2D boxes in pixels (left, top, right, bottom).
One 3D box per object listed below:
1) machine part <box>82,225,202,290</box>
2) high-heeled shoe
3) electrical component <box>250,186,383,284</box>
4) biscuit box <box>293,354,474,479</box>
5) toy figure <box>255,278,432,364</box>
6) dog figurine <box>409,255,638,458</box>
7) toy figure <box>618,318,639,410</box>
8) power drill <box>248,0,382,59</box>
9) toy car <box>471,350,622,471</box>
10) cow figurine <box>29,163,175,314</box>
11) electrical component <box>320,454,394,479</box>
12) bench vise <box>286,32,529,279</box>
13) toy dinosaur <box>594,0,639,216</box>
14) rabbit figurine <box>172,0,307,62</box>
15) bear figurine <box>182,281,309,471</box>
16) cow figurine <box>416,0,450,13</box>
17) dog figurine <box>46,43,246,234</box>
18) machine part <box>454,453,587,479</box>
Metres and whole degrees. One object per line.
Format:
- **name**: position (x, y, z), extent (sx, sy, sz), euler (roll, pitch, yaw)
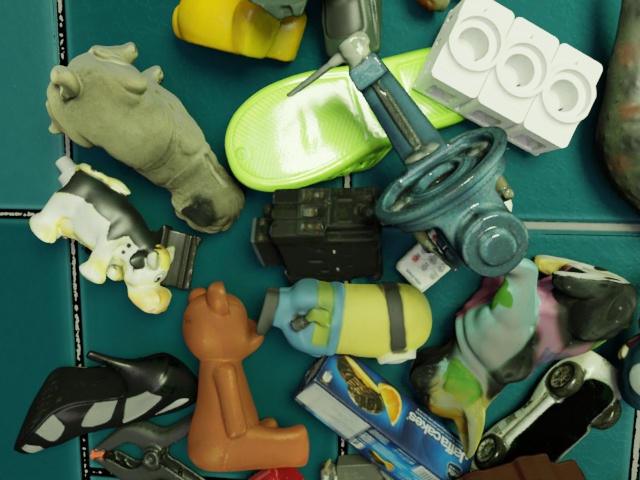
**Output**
- **machine part**: position (-0.210, 0.012, 0.626), extent (0.139, 0.039, 0.084), euler (16, 107, 4)
- **high-heeled shoe**: position (-0.262, 0.210, 0.659), extent (0.145, 0.086, 0.248), euler (32, 121, -29)
- **electrical component**: position (-0.001, -0.002, 0.558), extent (0.134, 0.114, 0.058), euler (-3, 59, 8)
- **biscuit box**: position (0.072, 0.205, 0.597), extent (0.203, 0.063, 0.059), euler (38, 134, -1)
- **toy figure**: position (0.028, 0.081, 0.563), extent (0.180, 0.082, 0.089), euler (12, 124, -5)
- **dog figurine**: position (0.201, 0.119, 0.561), extent (0.192, 0.108, 0.219), euler (14, 104, 2)
- **toy figure**: position (0.327, 0.098, 0.500), extent (0.064, 0.058, 0.154), euler (5, 127, 9)
- **power drill**: position (-0.001, -0.277, 0.480), extent (0.086, 0.207, 0.231), euler (0, 110, 19)
- **toy car**: position (0.246, 0.207, 0.591), extent (0.073, 0.056, 0.201), euler (39, 102, -7)
- **cow figurine**: position (-0.212, -0.001, 0.575), extent (0.167, 0.068, 0.098), euler (39, 93, -3)
- **electrical component**: position (0.044, 0.284, 0.630), extent (0.102, 0.045, 0.078), euler (0, 96, 7)
- **bench vise**: position (0.092, -0.073, 0.468), extent (0.129, 0.224, 0.240), euler (-32, 108, 20)
- **toy dinosaur**: position (0.348, -0.079, 0.513), extent (0.192, 0.131, 0.405), euler (-40, 86, 10)
- **rabbit figurine**: position (-0.083, -0.276, 0.534), extent (0.163, 0.122, 0.173), euler (26, 117, 23)
- **bear figurine**: position (-0.091, 0.147, 0.600), extent (0.132, 0.120, 0.196), euler (8, 72, -29)
- **cow figurine**: position (0.145, -0.318, 0.516), extent (0.127, 0.085, 0.194), euler (22, 102, -3)
- **dog figurine**: position (-0.166, -0.088, 0.545), extent (0.121, 0.172, 0.190), euler (-44, 84, 21)
- **machine part**: position (0.203, 0.294, 0.552), extent (0.179, 0.056, 0.179), euler (-4, 125, -6)
